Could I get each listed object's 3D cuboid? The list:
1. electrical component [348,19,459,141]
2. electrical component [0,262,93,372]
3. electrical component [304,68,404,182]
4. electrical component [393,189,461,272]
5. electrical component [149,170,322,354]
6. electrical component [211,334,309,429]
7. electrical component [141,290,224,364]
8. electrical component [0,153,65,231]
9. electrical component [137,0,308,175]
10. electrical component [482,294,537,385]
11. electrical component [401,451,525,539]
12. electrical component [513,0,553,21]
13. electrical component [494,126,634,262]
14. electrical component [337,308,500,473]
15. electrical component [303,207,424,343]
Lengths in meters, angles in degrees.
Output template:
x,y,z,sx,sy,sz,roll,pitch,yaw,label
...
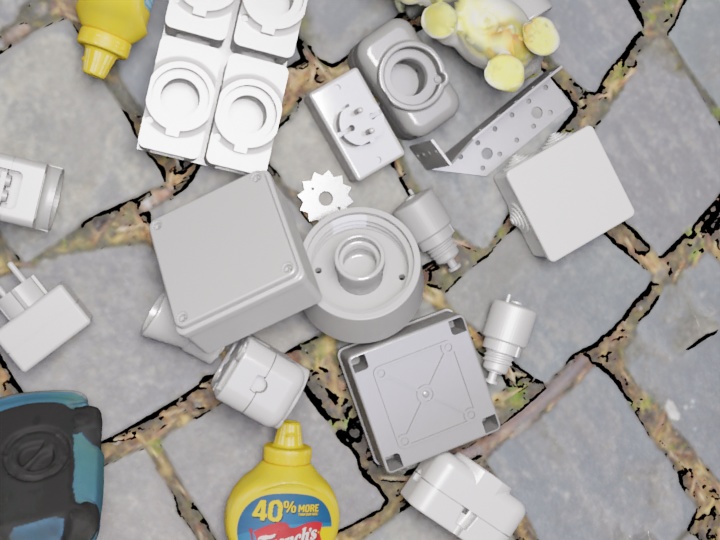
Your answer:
x,y,z,sx,sy,sz,roll,pitch,yaw,label
0.037,-0.159,0.904,0.054,0.059,0.095,-36,99,-7,electrical component
-0.264,0.030,0.860,0.066,0.047,0.076,-38,99,-7,electrical component
-0.002,-0.121,0.890,0.047,0.076,0.083,-31,98,-8,electrical component
0.061,-0.033,0.924,0.040,0.040,0.078,-35,98,-8,electrical component
-0.099,-0.007,0.850,0.109,0.056,0.108,-25,59,6,electrical component
-0.081,0.090,0.874,0.059,0.095,0.053,31,87,-11,electrical component
-0.142,0.049,0.889,0.065,0.044,0.044,30,87,-16,electrical component
-0.264,-0.061,0.834,0.056,0.089,0.050,13,90,-11,electrical component
-0.109,-0.178,0.874,0.105,0.060,0.186,13,90,-11,electrical component
0.126,0.061,0.941,0.040,0.040,0.078,19,89,-11,electrical component
0.092,0.198,0.933,0.095,0.054,0.059,35,86,-10,electrical component
0.131,-0.242,0.929,0.044,0.044,0.065,-33,93,-8,electrical component
0.176,-0.066,0.940,0.100,0.048,0.099,-30,98,-8,electrical component
0.050,0.102,0.920,0.109,0.056,0.108,-20,96,-9,electrical component
0.000,0.000,0.883,0.108,0.060,0.108,0,69,1,electrical component
